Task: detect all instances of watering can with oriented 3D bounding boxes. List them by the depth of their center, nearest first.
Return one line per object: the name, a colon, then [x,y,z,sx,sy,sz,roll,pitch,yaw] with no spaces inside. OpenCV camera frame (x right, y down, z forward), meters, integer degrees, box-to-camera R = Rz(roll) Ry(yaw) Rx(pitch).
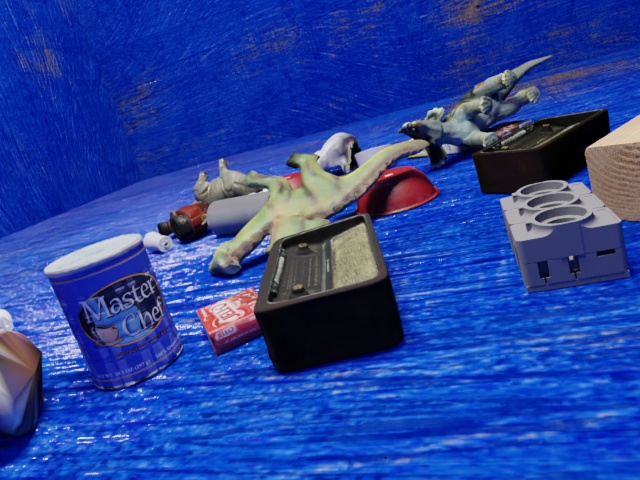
watering can: [-0.405,0.161,0.533,0.226,0.103,0.350,-21,16,-17]

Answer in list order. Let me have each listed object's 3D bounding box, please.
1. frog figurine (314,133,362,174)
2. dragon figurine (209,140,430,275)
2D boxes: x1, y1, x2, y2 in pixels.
frog figurine: [0.027,-0.233,1.418,0.159,0.120,0.140,5,43,29]
dragon figurine: [0.003,-0.042,0.827,0.409,0.119,0.249,-20,39,9]
